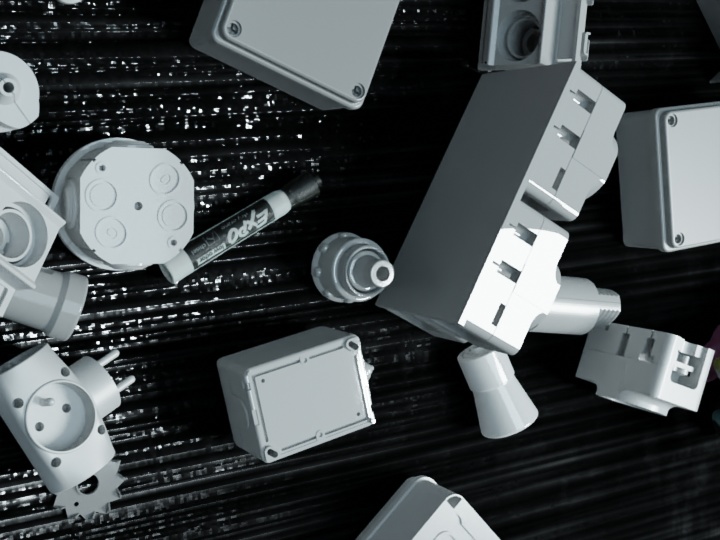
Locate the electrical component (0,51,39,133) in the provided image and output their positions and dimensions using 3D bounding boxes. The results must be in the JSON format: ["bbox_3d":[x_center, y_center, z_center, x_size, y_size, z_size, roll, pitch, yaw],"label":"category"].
[{"bbox_3d":[-0.198,-0.096,0.584,0.043,0.081,0.043,-3,96,-28],"label":"electrical component"}]

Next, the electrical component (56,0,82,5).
[{"bbox_3d":[-0.173,-0.215,0.601,0.078,0.057,0.113,-49,115,-16],"label":"electrical component"}]

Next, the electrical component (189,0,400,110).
[{"bbox_3d":[-0.036,-0.170,0.678,0.109,0.056,0.108,22,84,-28],"label":"electrical component"}]

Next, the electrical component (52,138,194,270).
[{"bbox_3d":[-0.139,-0.039,0.638,0.080,0.051,0.080,-3,96,-28],"label":"electrical component"}]

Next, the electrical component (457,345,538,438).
[{"bbox_3d":[0.098,0.083,0.782,0.044,0.044,0.065,-29,102,-23],"label":"electrical component"}]

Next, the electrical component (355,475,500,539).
[{"bbox_3d":[0.037,0.210,0.751,0.113,0.057,0.078,-47,113,-17],"label":"electrical component"}]

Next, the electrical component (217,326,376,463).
[{"bbox_3d":[-0.037,0.076,0.697,0.096,0.061,0.061,-16,102,-26],"label":"electrical component"}]

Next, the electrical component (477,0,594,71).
[{"bbox_3d":[0.131,-0.200,0.760,0.063,0.079,0.121,3,93,-50],"label":"electrical component"}]

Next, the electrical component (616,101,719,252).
[{"bbox_3d":[0.261,-0.076,0.846,0.109,0.056,0.108,-10,99,-27],"label":"electrical component"}]

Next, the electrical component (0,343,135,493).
[{"bbox_3d":[-0.169,0.077,0.635,0.079,0.044,0.077,-37,103,-34],"label":"electrical component"}]

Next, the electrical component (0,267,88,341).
[{"bbox_3d":[-0.187,0.016,0.624,0.046,0.040,0.040,20,85,-23],"label":"electrical component"}]

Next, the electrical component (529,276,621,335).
[{"bbox_3d":[0.158,0.027,0.807,0.081,0.043,0.043,5,92,-28],"label":"electrical component"}]

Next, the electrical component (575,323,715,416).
[{"bbox_3d":[0.213,0.076,0.815,0.050,0.089,0.055,20,85,-28],"label":"electrical component"}]

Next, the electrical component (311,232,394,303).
[{"bbox_3d":[0.000,0.000,0.709,0.048,0.062,0.048,-3,96,-28],"label":"electrical component"}]

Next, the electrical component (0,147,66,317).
[{"bbox_3d":[-0.224,-0.039,0.562,0.121,0.063,0.078,48,50,-45],"label":"electrical component"}]

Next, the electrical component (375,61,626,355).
[{"bbox_3d":[0.098,-0.042,0.734,0.060,0.105,0.186,30,81,-27],"label":"electrical component"}]
